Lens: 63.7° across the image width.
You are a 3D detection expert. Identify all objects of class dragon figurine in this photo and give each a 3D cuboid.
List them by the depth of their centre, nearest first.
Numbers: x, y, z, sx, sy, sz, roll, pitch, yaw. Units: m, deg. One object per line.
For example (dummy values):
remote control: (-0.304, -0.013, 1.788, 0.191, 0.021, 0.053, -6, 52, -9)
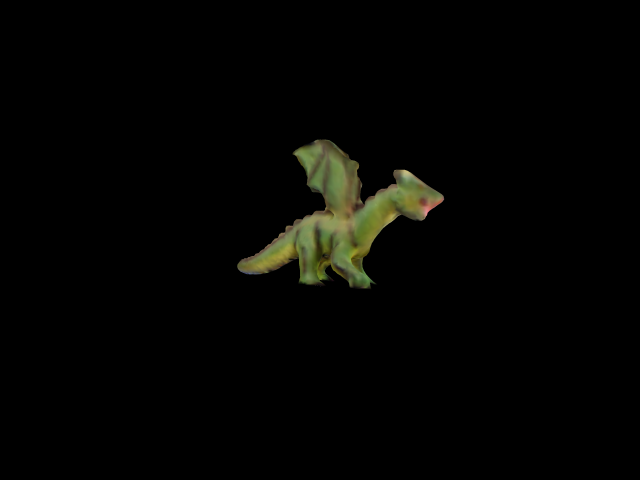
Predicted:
dragon figurine: (0.003, -0.043, 0.850, 0.410, 0.242, 0.122, 3, 4, 34)
